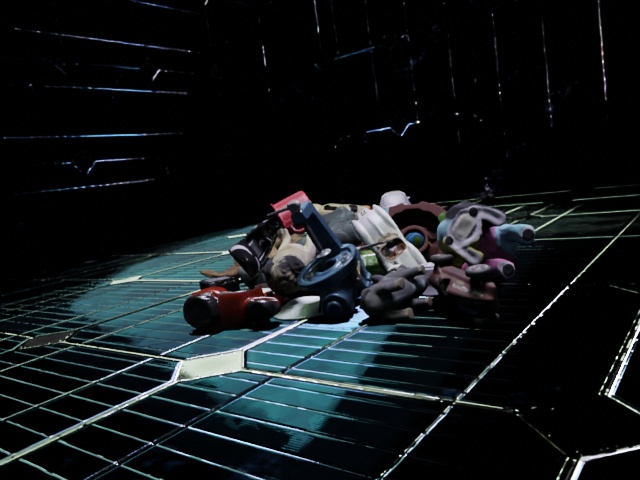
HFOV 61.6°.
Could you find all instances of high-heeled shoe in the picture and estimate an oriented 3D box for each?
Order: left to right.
[{"bbox_3d":[-0.130,0.005,1.221,0.145,0.086,0.249,-42,12,-6],"label":"high-heeled shoe"}]

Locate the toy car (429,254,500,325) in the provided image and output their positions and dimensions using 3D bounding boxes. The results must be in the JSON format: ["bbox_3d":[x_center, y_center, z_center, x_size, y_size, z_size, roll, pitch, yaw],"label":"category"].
[{"bbox_3d":[0.220,0.075,0.842,0.053,0.089,0.202,-9,8,-8],"label":"toy car"}]

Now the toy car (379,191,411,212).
[{"bbox_3d":[0.193,-0.073,1.353,0.109,0.102,0.161,-6,9,7],"label":"toy car"}]

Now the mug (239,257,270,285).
[{"bbox_3d":[-0.124,0.080,1.300,0.109,0.080,0.107,-8,15,-39],"label":"mug"}]

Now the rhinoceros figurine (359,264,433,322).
[{"bbox_3d":[0.132,0.090,0.926,0.112,0.073,0.190,-17,3,30],"label":"rhinoceros figurine"}]

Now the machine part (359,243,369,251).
[{"bbox_3d":[0.139,0.027,1.368,0.201,0.087,0.201,-13,8,-28],"label":"machine part"}]

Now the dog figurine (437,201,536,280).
[{"bbox_3d":[0.292,0.013,1.005,0.192,0.108,0.219,25,-5,2],"label":"dog figurine"}]

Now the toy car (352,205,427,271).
[{"bbox_3d":[0.142,0.013,1.083,0.073,0.202,0.056,-37,-22,-1],"label":"toy car"}]

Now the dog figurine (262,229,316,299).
[{"bbox_3d":[-0.044,0.078,1.080,0.121,0.172,0.191,-20,28,25],"label":"dog figurine"}]

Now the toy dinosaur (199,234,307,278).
[{"bbox_3d":[-0.094,0.033,1.468,0.471,0.105,0.199,-13,7,-13],"label":"toy dinosaur"}]

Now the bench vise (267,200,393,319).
[{"bbox_3d":[0.018,0.020,0.970,0.129,0.240,0.224,-21,21,32],"label":"bench vise"}]

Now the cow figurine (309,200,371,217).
[{"bbox_3d":[0.028,-0.062,1.450,0.195,0.085,0.127,8,5,42],"label":"cow figurine"}]

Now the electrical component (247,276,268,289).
[{"bbox_3d":[-0.120,0.103,1.199,0.102,0.045,0.078,-6,5,15],"label":"electrical component"}]

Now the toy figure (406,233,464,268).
[{"bbox_3d":[0.259,0.009,1.226,0.180,0.082,0.089,11,-29,28],"label":"toy figure"}]

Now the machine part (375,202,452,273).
[{"bbox_3d":[0.200,0.005,1.134,0.179,0.179,0.056,-7,-20,11],"label":"machine part"}]

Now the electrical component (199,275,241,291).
[{"bbox_3d":[-0.251,0.116,1.242,0.119,0.047,0.075,-10,6,-28],"label":"electrical component"}]

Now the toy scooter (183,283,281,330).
[{"bbox_3d":[-0.151,0.118,0.990,0.184,0.075,0.135,-3,8,13],"label":"toy scooter"}]

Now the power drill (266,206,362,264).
[{"bbox_3d":[-0.003,-0.004,1.259,0.232,0.086,0.207,-21,8,22],"label":"power drill"}]
